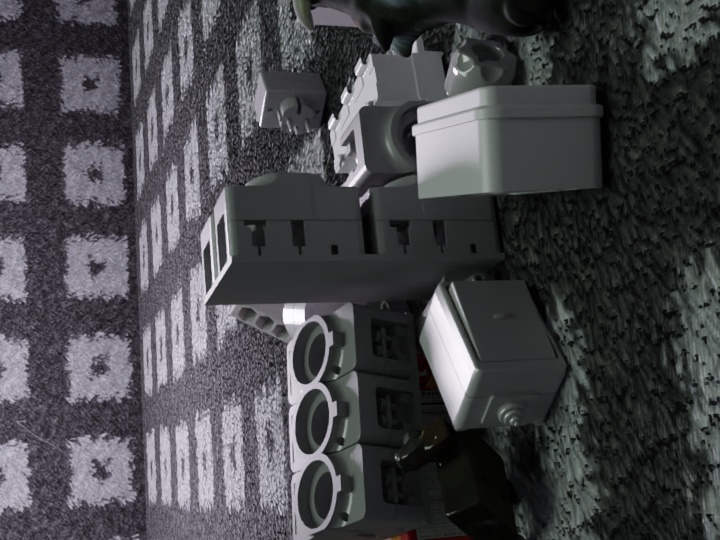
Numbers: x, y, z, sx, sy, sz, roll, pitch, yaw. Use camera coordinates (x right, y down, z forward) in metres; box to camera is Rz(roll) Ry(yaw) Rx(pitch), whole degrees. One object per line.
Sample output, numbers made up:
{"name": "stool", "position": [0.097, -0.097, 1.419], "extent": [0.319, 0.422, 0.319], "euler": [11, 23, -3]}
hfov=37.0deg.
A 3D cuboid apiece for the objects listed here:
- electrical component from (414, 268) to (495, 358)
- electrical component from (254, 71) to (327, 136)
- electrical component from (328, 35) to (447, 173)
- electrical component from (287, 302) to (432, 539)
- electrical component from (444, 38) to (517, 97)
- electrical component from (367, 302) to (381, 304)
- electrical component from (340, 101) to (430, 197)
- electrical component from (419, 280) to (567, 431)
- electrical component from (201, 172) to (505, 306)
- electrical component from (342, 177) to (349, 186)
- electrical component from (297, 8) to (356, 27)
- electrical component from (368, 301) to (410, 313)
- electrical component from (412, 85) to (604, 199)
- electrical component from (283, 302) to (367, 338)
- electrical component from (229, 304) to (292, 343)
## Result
{"name": "electrical component", "position": [0.069, 0.028, 0.740], "extent": [0.081, 0.043, 0.043], "euler": [115, 149, -53]}
{"name": "electrical component", "position": [-0.069, -0.166, 1.115], "extent": [0.076, 0.066, 0.047], "euler": [-110, 26, -45]}
{"name": "electrical component", "position": [0.020, -0.121, 0.852], "extent": [0.121, 0.063, 0.078], "euler": [125, 140, -61]}
{"name": "electrical component", "position": [-0.007, 0.109, 0.749], "extent": [0.089, 0.062, 0.150], "euler": [-35, 51, 47]}
{"name": "electrical component", "position": [0.076, -0.118, 0.711], "extent": [0.043, 0.043, 0.062], "euler": [-109, 24, -44]}
{"name": "electrical component", "position": [-0.016, 0.056, 0.992], "extent": [0.100, 0.048, 0.099], "euler": [-148, 59, -69]}
{"name": "electrical component", "position": [0.038, -0.083, 0.754], "extent": [0.056, 0.089, 0.050], "euler": [135, 131, -66]}
{"name": "electrical component", "position": [0.084, 0.053, 0.667], "extent": [0.096, 0.062, 0.061], "euler": [-110, 26, -45]}
{"name": "electrical component", "position": [-0.009, -0.020, 0.747], "extent": [0.105, 0.186, 0.060], "euler": [136, 130, -66]}
{"name": "electrical component", "position": [0.003, -0.070, 0.945], "extent": [0.065, 0.044, 0.044], "euler": [125, 141, -53]}
{"name": "electrical component", "position": [0.012, -0.239, 0.828], "extent": [0.150, 0.089, 0.061], "euler": [167, 102, -71]}
{"name": "electrical component", "position": [0.006, 0.061, 0.912], "extent": [0.058, 0.057, 0.078], "euler": [-116, 31, -52]}
{"name": "electrical component", "position": [0.085, -0.073, 0.633], "extent": [0.113, 0.078, 0.057], "euler": [-175, 81, -72]}
{"name": "electrical component", "position": [0.000, 0.000, 0.855], "extent": [0.074, 0.052, 0.138], "euler": [-1, 53, 60]}
{"name": "electrical component", "position": [-0.072, 0.016, 0.987], "extent": [0.076, 0.066, 0.047], "euler": [-67, 8, -25]}
